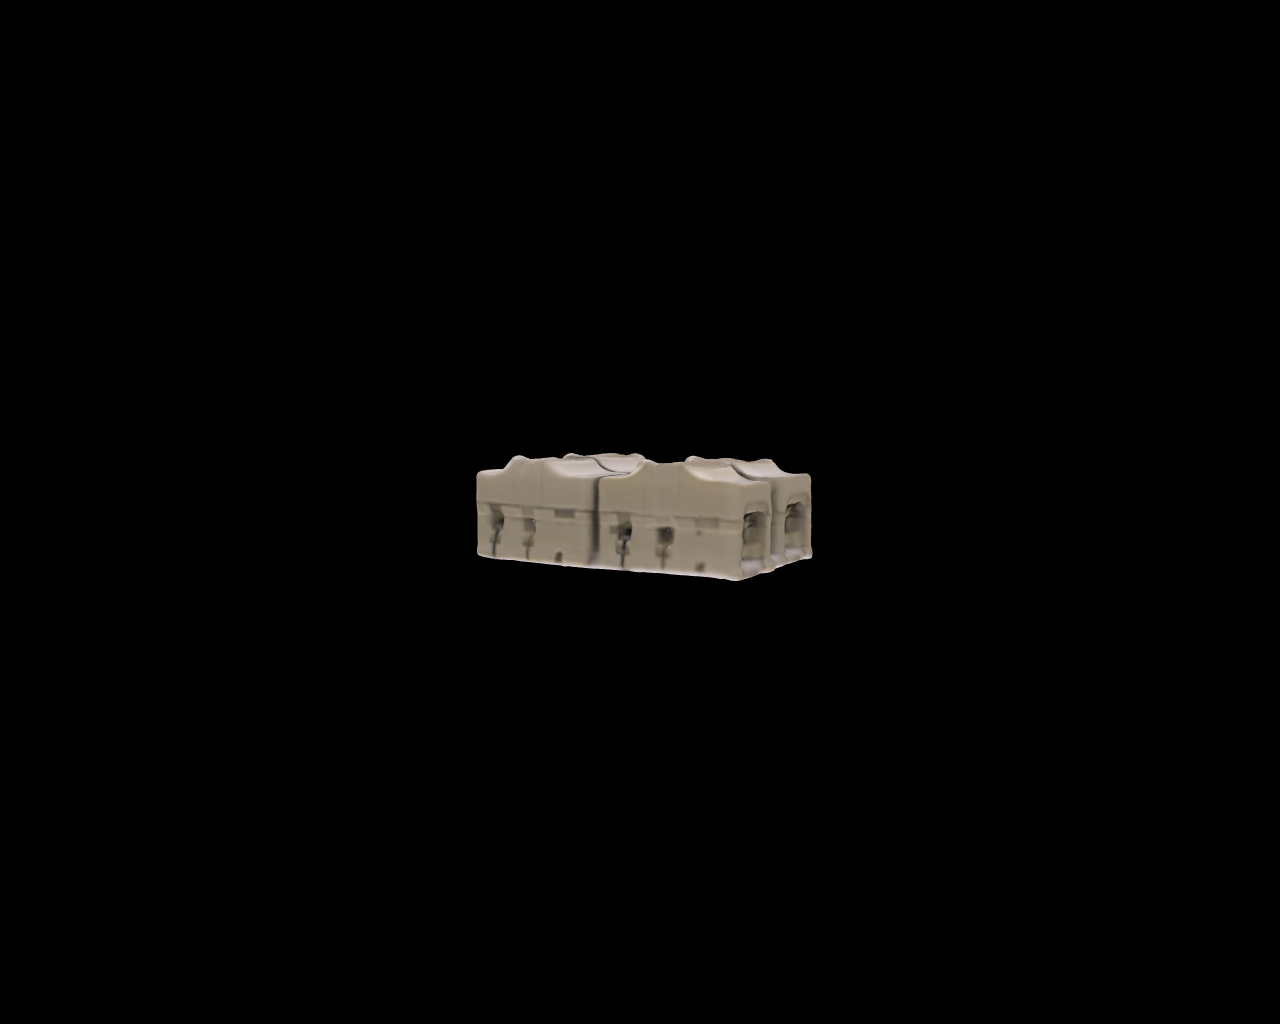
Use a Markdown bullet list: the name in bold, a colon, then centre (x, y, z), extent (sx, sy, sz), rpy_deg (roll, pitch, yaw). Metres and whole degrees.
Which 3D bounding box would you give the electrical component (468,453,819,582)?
- **electrical component**: centre (0.001, -0.003, 0.650), extent (0.186, 0.060, 0.105), rpy_deg (4, 7, 33)
